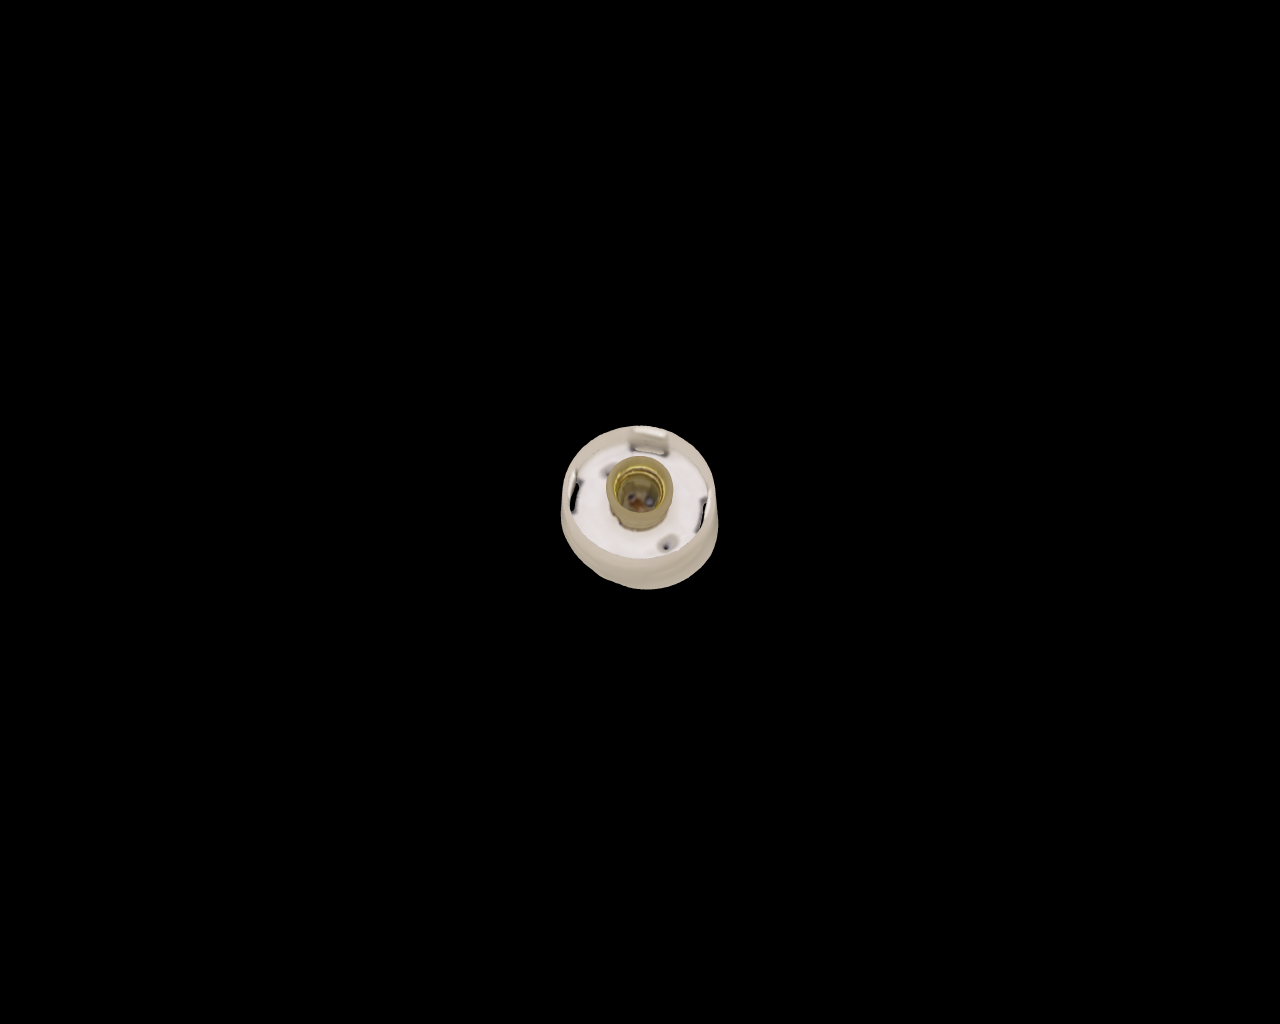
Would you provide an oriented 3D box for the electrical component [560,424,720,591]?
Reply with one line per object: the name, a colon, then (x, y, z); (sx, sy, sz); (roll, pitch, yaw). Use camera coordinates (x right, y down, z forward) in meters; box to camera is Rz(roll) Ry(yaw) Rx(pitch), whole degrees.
electrical component: (0.001, -0.003, 0.650); (0.099, 0.099, 0.064); (0, -26, 0)
